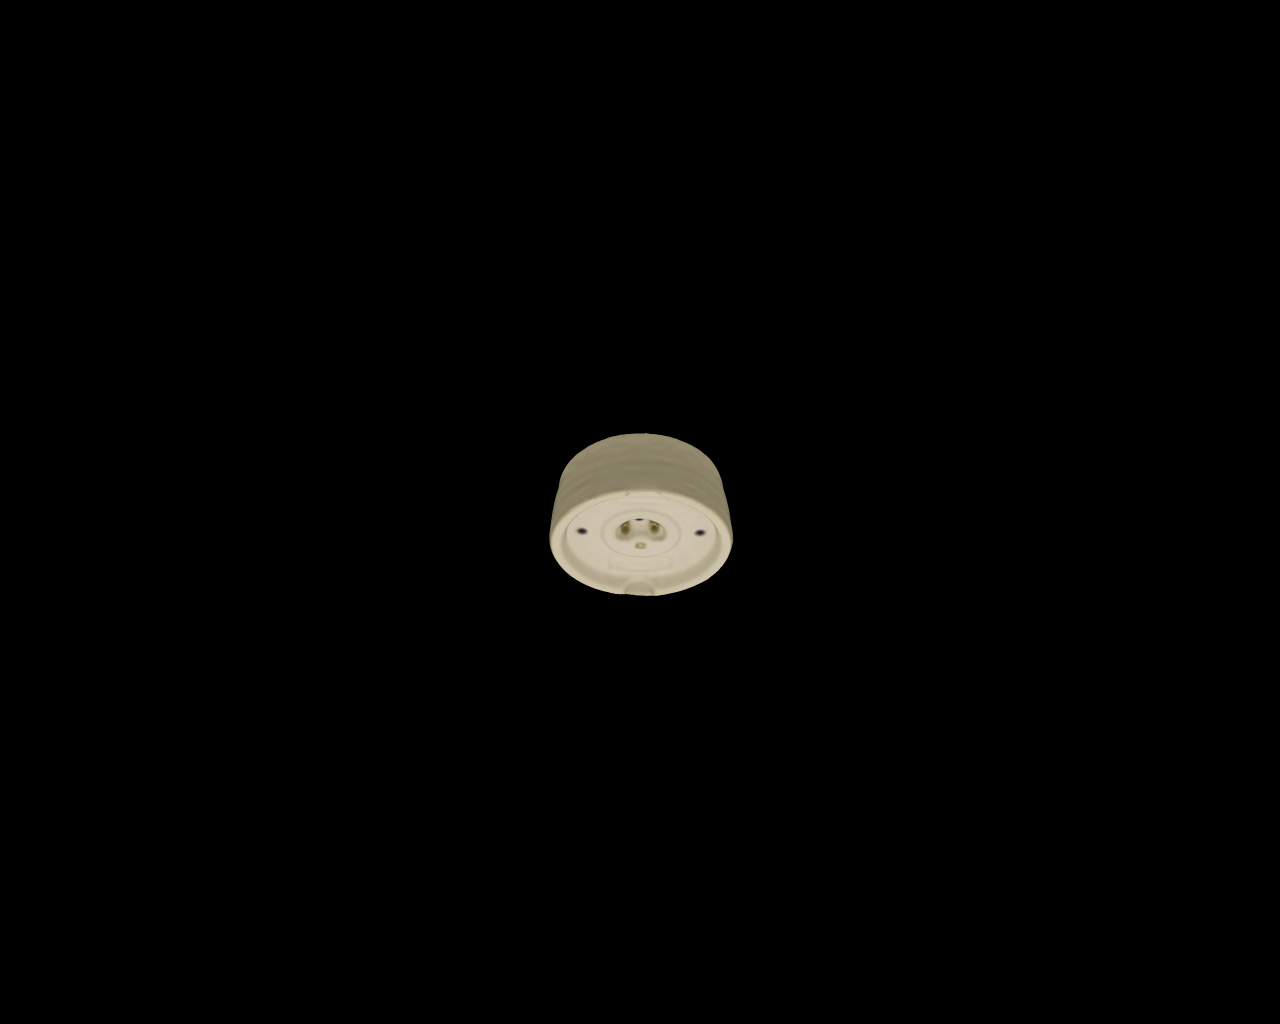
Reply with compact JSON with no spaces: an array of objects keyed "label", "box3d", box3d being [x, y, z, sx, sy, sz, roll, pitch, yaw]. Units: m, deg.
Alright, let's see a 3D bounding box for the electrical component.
[{"label":"electrical component","box3d":[0.001,-0.003,0.650,0.108,0.060,0.108,0,-38,0]}]
